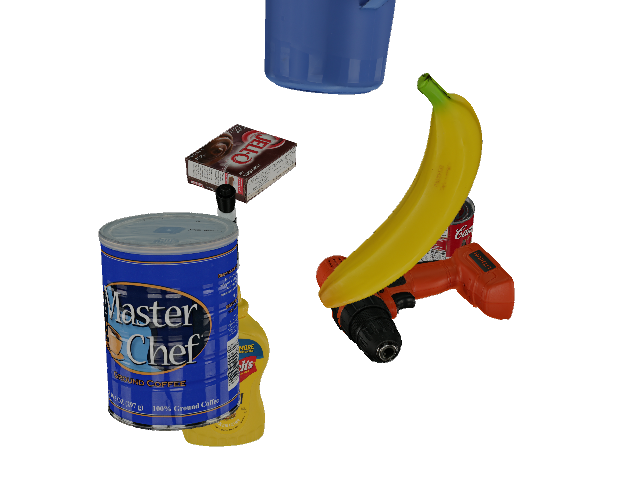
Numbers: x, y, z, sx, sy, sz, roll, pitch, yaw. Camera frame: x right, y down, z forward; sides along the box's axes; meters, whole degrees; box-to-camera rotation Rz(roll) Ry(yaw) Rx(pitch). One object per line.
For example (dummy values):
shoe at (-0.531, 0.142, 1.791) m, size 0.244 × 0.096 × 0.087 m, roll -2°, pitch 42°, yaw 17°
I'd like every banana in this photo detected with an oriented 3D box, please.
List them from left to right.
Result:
banana at (0.061, -0.026, 0.721) m, size 0.069 × 0.198 × 0.037 m, roll 14°, pitch 35°, yaw -13°

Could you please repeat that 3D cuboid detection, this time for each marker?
marker at (-0.088, -0.011, 1.015) m, size 0.020 × 0.020 × 0.121 m, roll 0°, pitch -38°, yaw -3°

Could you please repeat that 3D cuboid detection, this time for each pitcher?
pitcher at (0.018, -0.251, 0.918) m, size 0.145 × 0.243 × 0.149 m, roll 7°, pitch 16°, yaw 7°

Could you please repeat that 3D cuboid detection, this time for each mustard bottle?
mustard bottle at (-0.108, 0.141, 1.231) m, size 0.096 × 0.192 × 0.058 m, roll 0°, pitch 18°, yaw -14°

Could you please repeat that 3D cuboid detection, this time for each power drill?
power drill at (0.103, 0.060, 1.118) m, size 0.187 × 0.057 × 0.184 m, roll -7°, pitch 28°, yaw -15°

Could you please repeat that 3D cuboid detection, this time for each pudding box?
pudding box at (-0.095, -0.094, 1.288) m, size 0.090 × 0.039 × 0.113 m, roll 19°, pitch 38°, yaw 25°

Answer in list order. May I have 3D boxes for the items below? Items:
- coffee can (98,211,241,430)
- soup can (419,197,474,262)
coffee can at (-0.112, 0.058, 0.805) m, size 0.103 × 0.140 × 0.103 m, roll 0°, pitch 15°, yaw 0°
soup can at (0.151, -0.001, 1.312) m, size 0.068 × 0.102 × 0.068 m, roll 0°, pitch 37°, yaw 0°
